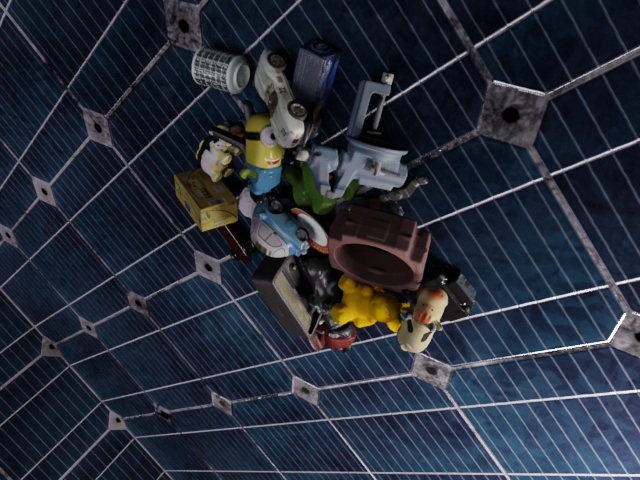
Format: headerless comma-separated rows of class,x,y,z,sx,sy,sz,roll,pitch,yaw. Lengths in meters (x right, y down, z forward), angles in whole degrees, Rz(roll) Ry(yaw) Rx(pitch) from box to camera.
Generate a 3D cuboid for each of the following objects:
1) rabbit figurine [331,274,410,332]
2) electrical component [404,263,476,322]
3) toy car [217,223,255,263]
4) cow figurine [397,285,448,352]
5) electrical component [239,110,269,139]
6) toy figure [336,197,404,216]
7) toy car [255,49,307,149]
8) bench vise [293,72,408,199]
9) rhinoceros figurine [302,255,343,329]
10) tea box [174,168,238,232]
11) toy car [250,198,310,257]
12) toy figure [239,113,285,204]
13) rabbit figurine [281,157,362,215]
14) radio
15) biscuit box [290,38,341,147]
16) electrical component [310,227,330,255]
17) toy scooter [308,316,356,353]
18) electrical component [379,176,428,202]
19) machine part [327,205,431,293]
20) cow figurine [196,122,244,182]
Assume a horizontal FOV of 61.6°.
rabbit figurine,0.126,0.156,1.223,0.162,0.122,0.173,26,167,-20
electrical component,0.268,0.117,1.163,0.115,0.058,0.134,48,137,-8
toy car,-0.239,-0.029,1.412,0.202,0.053,0.089,54,140,-6
cow figurine,0.209,0.163,1.108,0.086,0.127,0.194,27,137,12
electrical component,-0.124,-0.222,1.185,0.075,0.048,0.119,1,124,35
toy figure,0.106,-0.064,1.133,0.155,0.064,0.057,-3,108,38
toy car,-0.079,-0.270,1.019,0.202,0.056,0.073,68,152,18
bench vise,0.072,-0.194,0.998,0.224,0.129,0.240,13,108,-5
rhinoceros figurine,0.018,0.124,1.309,0.073,0.112,0.190,-6,110,36
tea box,-0.278,-0.103,1.305,0.170,0.098,0.068,48,145,41
toy car,-0.103,-0.015,1.215,0.161,0.103,0.109,47,161,5
toy figure,-0.118,-0.168,1.094,0.089,0.082,0.180,21,123,14
rabbit figurine,-0.020,-0.116,1.150,0.159,0.121,0.170,49,151,-1
radio,-0.068,0.125,1.326,0.073,0.131,0.229,3,138,33
biscuit box,-0.020,-0.285,1.053,0.063,0.059,0.202,32,136,13
electrical component,-0.002,-0.003,1.270,0.102,0.045,0.078,36,135,7
toy scooter,0.019,0.255,1.436,0.184,0.075,0.135,14,130,31
electrical component,0.166,-0.101,1.061,0.094,0.063,0.021,-12,115,40
machine part,0.122,0.020,1.119,0.201,0.087,0.201,15,152,13
cow figurine,-0.234,-0.220,1.254,0.098,0.068,0.167,44,136,7
